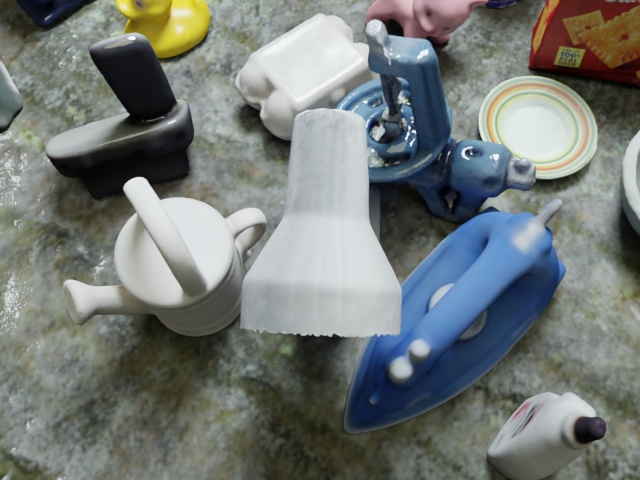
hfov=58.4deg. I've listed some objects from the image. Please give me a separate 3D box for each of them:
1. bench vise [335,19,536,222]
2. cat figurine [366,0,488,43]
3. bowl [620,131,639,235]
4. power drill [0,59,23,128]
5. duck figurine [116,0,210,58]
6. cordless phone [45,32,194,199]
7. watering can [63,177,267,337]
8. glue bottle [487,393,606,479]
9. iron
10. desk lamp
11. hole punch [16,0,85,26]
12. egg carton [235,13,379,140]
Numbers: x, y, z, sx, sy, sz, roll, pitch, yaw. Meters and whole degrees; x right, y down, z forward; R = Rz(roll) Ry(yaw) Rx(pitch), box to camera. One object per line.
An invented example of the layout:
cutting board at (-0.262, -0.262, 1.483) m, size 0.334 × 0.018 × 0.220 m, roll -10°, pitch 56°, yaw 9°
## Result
bench vise at (0.101, -0.112, 0.527) m, size 0.207 × 0.220 × 0.121 m, roll 3°, pitch 69°, yaw 2°
cat figurine at (0.117, -0.268, 0.643) m, size 0.127 × 0.118 × 0.067 m, roll 37°, pitch 73°, yaw 14°
bowl at (0.375, -0.042, 0.576) m, size 0.167 × 0.075 × 0.167 m, roll 0°, pitch 69°, yaw 0°
power drill at (-0.396, -0.210, 0.573) m, size 0.076 × 0.208 × 0.229 m, roll -32°, pitch 72°, yaw -11°
duck figurine at (-0.183, -0.267, 0.661) m, size 0.104 × 0.086 × 0.077 m, roll -18°, pitch 69°, yaw -6°
cordless phone at (-0.205, -0.127, 0.553) m, size 0.147 × 0.185 × 0.094 m, roll -21°, pitch 70°, yaw -7°
watering can at (-0.127, 0.020, 0.490) m, size 0.100 × 0.194 × 0.173 m, roll 35°, pitch 73°, yaw 13°
glue bottle at (0.183, 0.151, 0.449) m, size 0.037 × 0.173 × 0.078 m, roll 36°, pitch 73°, yaw 14°
iron at (0.115, 0.068, 0.498) m, size 0.118 × 0.141 × 0.258 m, roll 42°, pitch 74°, yaw 15°
desk lamp at (0.004, 0.002, 0.486) m, size 0.118 × 0.213 × 0.203 m, roll 2°, pitch 69°, yaw 1°
hole punch at (-0.334, -0.335, 0.685) m, size 0.101 × 0.091 × 0.108 m, roll -41°, pitch 74°, yaw -14°
egg carton at (-0.011, -0.180, 0.635) m, size 0.150 × 0.069 × 0.107 m, roll -36°, pitch 73°, yaw -13°
